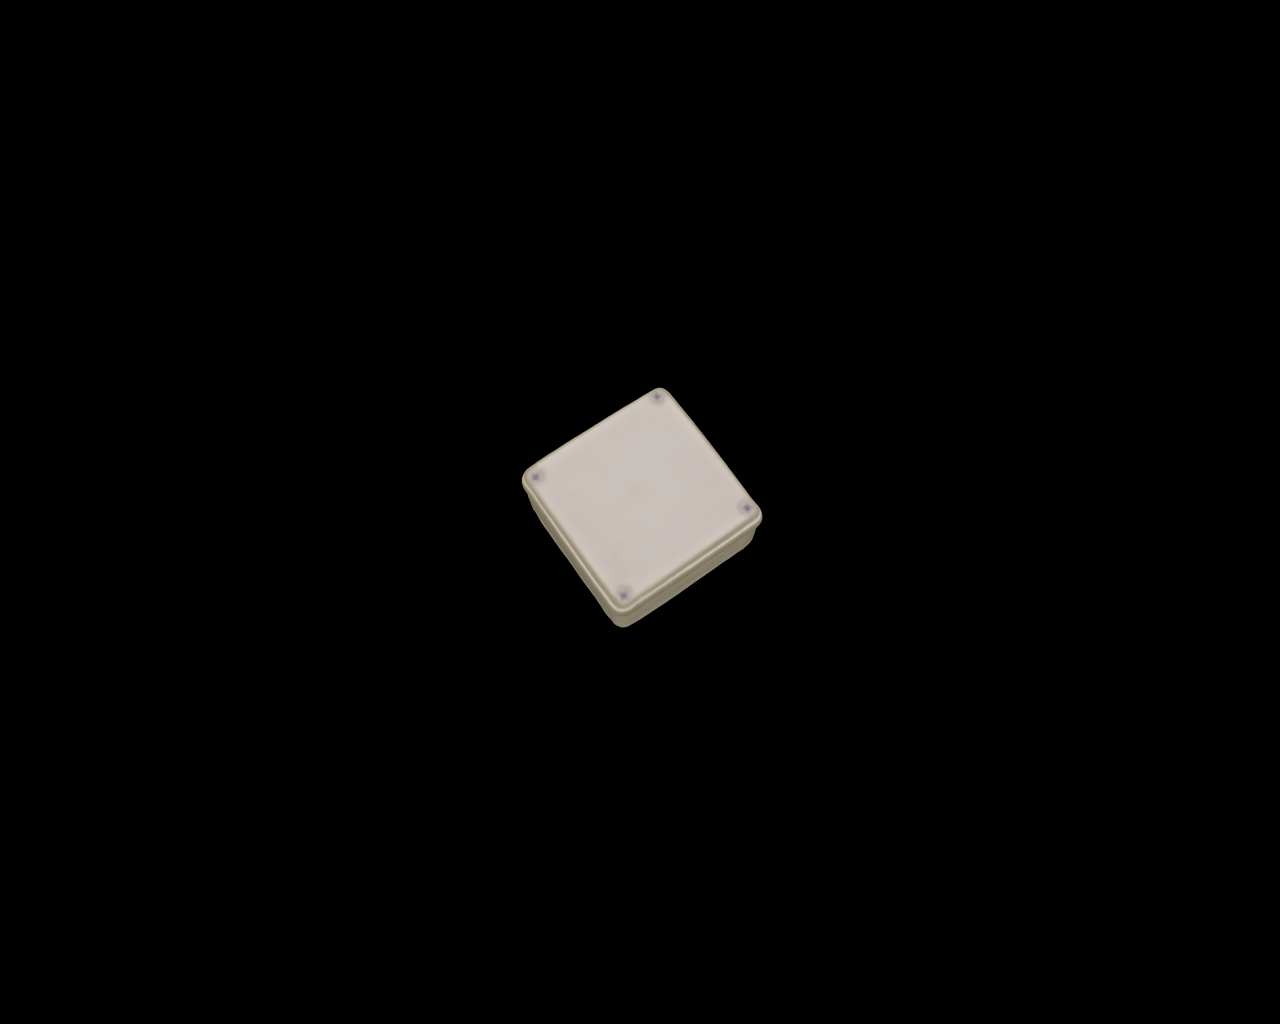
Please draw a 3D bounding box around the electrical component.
[{"bbox_3d":[0.001,-0.003,0.650,0.109,0.109,0.056,-33,-16,-11],"label":"electrical component"}]
